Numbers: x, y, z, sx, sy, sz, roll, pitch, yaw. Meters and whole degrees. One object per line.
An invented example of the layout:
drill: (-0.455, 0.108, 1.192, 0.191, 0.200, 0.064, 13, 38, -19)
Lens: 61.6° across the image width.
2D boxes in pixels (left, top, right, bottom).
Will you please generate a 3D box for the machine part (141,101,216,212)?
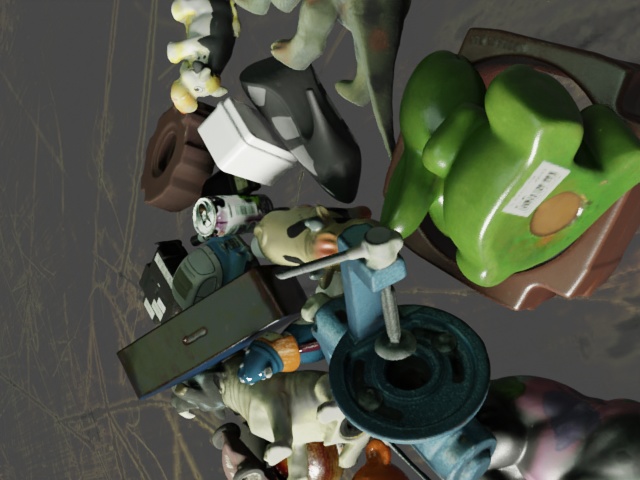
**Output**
machine part: (-0.218, -0.129, 0.824, 0.179, 0.056, 0.179, -24, 59, 46)

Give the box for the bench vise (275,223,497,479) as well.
bench vise: (0.048, 0.071, 0.428, 0.224, 0.129, 0.240, -123, 14, -47)

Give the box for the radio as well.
radio: (-0.129, 0.113, 0.689, 0.230, 0.131, 0.073, -30, 81, 16)

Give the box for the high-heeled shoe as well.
high-heeled shoe: (-0.024, -0.144, 0.672, 0.249, 0.086, 0.145, 50, 166, 55)

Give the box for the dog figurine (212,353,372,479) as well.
dog figurine: (-0.030, 0.183, 0.665, 0.191, 0.172, 0.121, 45, 148, 51)

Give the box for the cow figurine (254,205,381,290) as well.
cow figurine: (-0.001, -0.002, 0.601, 0.195, 0.127, 0.085, 6, 103, 48)

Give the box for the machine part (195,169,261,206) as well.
machine part: (-0.140, -0.086, 0.798, 0.139, 0.039, 0.084, -25, 84, 43)

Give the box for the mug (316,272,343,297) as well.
mug: (0.029, 0.090, 0.601, 0.081, 0.109, 0.107, -44, 54, 31)

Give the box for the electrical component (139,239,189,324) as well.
electrical component: (-0.257, 0.084, 0.924, 0.115, 0.058, 0.134, 54, 129, 29)

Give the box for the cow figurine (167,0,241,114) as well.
cow figurine: (-0.158, -0.258, 0.751, 0.098, 0.068, 0.167, -2, 78, 12)

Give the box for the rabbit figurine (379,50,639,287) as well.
rabbit figurine: (0.114, -0.061, 0.388, 0.159, 0.121, 0.170, -67, 33, 36)

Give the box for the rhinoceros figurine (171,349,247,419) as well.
rhinoceros figurine: (-0.157, 0.220, 0.812, 0.190, 0.112, 0.073, -16, 45, 32)

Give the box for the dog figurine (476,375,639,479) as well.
dog figurine: (0.226, 0.144, 0.405, 0.219, 0.108, 0.192, -55, 55, 30)

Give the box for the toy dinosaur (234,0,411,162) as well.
toy dinosaur: (0.020, -0.281, 0.561, 0.405, 0.131, 0.192, 52, 129, 20)

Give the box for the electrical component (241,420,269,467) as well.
electrical component: (-0.096, 0.301, 0.811, 0.063, 0.021, 0.094, 17, 108, 44)

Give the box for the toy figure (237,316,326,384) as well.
toy figure: (-0.034, 0.125, 0.630, 0.058, 0.154, 0.064, 57, 132, 21)

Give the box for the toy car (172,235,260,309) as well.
toy car: (-0.162, 0.063, 0.793, 0.109, 0.103, 0.161, 47, 128, 30)

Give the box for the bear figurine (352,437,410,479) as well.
bear figurine: (0.086, 0.316, 0.553, 0.196, 0.132, 0.120, 39, 117, 29)

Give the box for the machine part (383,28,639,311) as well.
machine part: (0.165, -0.060, 0.453, 0.202, 0.087, 0.200, 35, 118, 39)

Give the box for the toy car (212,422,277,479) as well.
toy car: (-0.086, 0.319, 0.713, 0.089, 0.053, 0.201, 46, 166, 48)
